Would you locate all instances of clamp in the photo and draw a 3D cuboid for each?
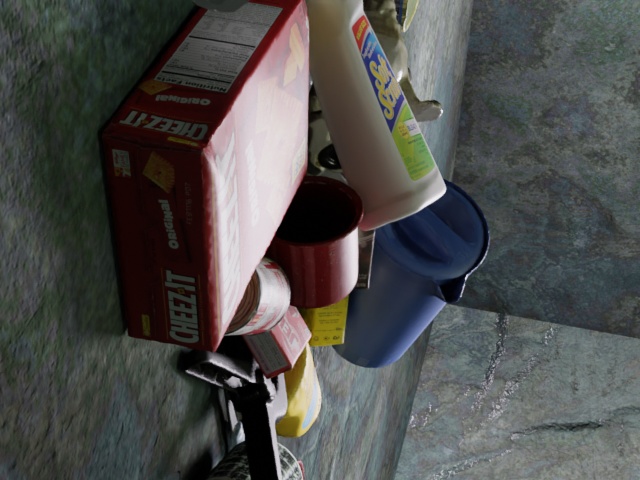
[{"bbox_3d":[-0.057,0.143,0.938,0.210,0.036,0.164,-57,127,-76],"label":"clamp"}]

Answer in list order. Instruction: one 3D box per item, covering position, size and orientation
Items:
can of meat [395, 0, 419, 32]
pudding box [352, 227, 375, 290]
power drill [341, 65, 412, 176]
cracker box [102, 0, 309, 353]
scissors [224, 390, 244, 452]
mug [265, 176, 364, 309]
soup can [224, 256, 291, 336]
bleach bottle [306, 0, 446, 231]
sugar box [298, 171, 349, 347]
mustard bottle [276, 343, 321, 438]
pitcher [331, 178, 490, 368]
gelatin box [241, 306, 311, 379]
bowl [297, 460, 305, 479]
[{"bbox_3d":[0.065,-0.275,1.193,0.102,0.084,0.057,-67,164,-51],"label":"can of meat"},{"bbox_3d":[-0.007,0.001,0.998,0.039,0.113,0.090,-129,-140,-59],"label":"pudding box"},{"bbox_3d":[0.053,-0.115,1.271,0.187,0.057,0.185,-49,161,-66],"label":"power drill"},{"bbox_3d":[-0.067,-0.056,0.727,0.213,0.072,0.164,-67,163,-49],"label":"cracker box"},{"bbox_3d":[-0.078,0.178,1.041,0.096,0.016,0.202,-68,164,-52],"label":"scissors"},{"bbox_3d":[-0.019,0.001,0.921,0.093,0.117,0.081,-51,150,-40],"label":"mug"},{"bbox_3d":[-0.066,0.041,0.831,0.102,0.068,0.068,23,77,-79],"label":"soup can"},{"bbox_3d":[0.029,-0.140,0.940,0.102,0.068,0.251,-31,99,-61],"label":"bleach bottle"},{"bbox_3d":[0.003,0.018,1.162,0.093,0.048,0.176,-124,-147,-61],"label":"sugar box"},{"bbox_3d":[-0.032,0.161,1.151,0.191,0.058,0.096,77,18,-65],"label":"mustard bottle"},{"bbox_3d":[0.081,0.036,1.196,0.149,0.145,0.243,-60,177,-36],"label":"pitcher"},{"bbox_3d":[-0.047,0.068,0.945,0.089,0.030,0.073,60,20,-9],"label":"gelatin box"},{"bbox_3d":[-0.062,0.309,1.137,0.162,0.055,0.162,10,90,-79],"label":"bowl"}]
